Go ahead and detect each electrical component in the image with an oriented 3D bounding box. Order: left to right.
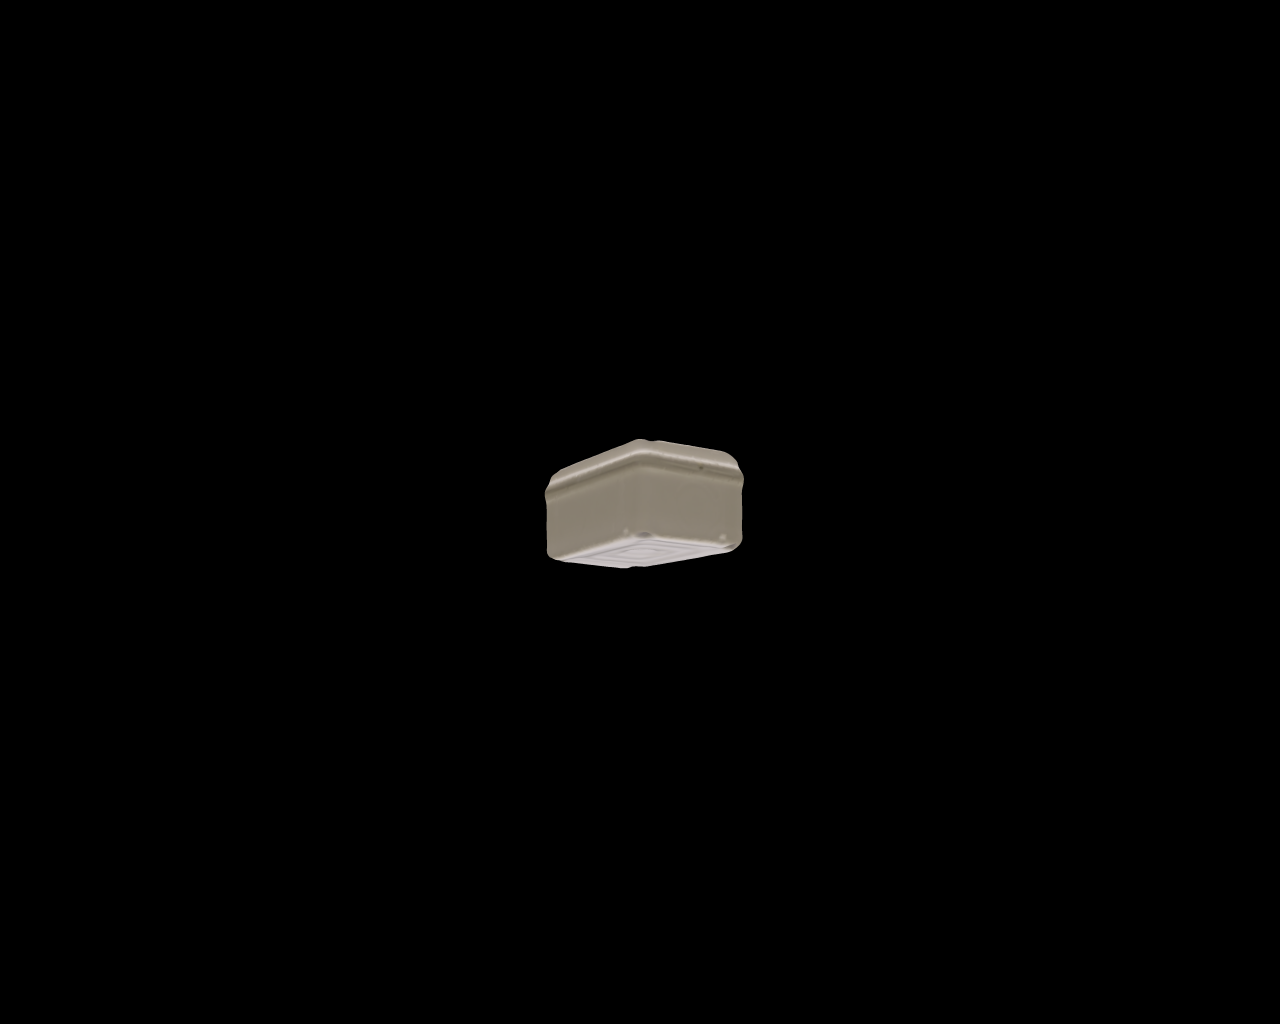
[{"bbox_3d":[0.001,-0.003,0.650,0.078,0.057,0.113,8,-14,-35],"label":"electrical component"}]
